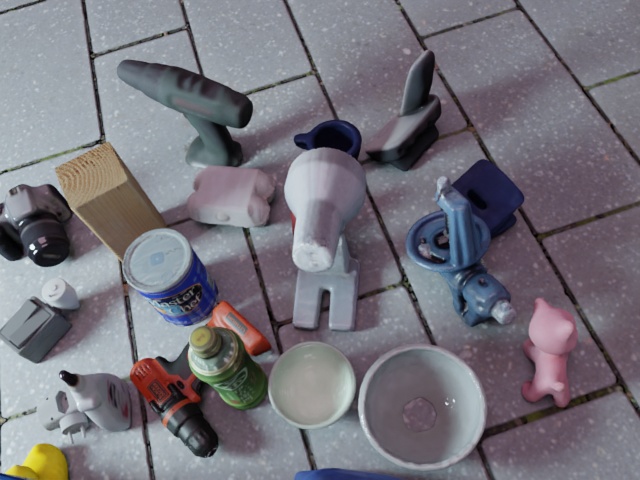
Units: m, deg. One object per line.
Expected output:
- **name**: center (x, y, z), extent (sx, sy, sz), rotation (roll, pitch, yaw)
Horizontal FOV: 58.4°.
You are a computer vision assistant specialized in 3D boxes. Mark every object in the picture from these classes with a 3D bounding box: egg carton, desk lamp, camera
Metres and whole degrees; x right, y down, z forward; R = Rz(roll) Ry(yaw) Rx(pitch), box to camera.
- **egg carton**: center (-0.153, -0.072, 0.985), extent (0.150, 0.069, 0.107), rotation (5, 62, 10)
- **desk lamp**: center (0.008, 0.003, 0.839), extent (0.117, 0.214, 0.203), rotation (1, 61, 8)
- **camera**: center (-0.500, -0.017, 0.982), extent (0.143, 0.101, 0.136), rotation (-31, 62, -10)

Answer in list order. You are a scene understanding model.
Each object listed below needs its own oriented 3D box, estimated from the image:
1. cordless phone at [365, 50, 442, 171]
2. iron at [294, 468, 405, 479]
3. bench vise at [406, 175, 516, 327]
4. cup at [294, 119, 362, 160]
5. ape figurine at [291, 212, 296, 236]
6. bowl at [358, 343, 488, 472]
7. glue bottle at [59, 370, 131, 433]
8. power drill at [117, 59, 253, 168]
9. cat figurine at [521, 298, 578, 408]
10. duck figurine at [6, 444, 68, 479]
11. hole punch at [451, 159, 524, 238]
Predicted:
- **cordless phone**: center (0.141, -0.220, 0.962), extent (0.094, 0.185, 0.148), rotation (30, 69, 22)
- **iron**: center (0.084, 0.335, 0.685), extent (0.258, 0.142, 0.118), rotation (1, 61, 8)
- **bench vise**: center (0.210, 0.011, 0.804), extent (0.207, 0.220, 0.122), rotation (37, 72, 24)
- **cup**: center (0.016, -0.146, 0.990), extent (0.117, 0.095, 0.092), rotation (8, 62, 12)
- **ape figurine**: center (-0.018, -0.039, 0.936), extent (0.077, 0.092, 0.076), rotation (38, 72, 24)
- **bowl**: center (0.137, 0.230, 0.775), extent (0.167, 0.075, 0.167), rotation (-3, 61, 6)
- **glue bottle**: center (-0.311, 0.211, 0.788), extent (0.037, 0.173, 0.078), rotation (-20, 60, -3)
- **power drill**: center (-0.217, -0.212, 0.992), extent (0.229, 0.209, 0.076), rotation (14, 64, 15)
- **cat figurine**: center (0.314, 0.149, 0.772), extent (0.067, 0.118, 0.128), rotation (3, 61, 9)
- **duck figurine**: center (-0.399, 0.330, 0.784), extent (0.077, 0.086, 0.104), rotation (-2, 61, 7)
- **hole punch**: center (0.255, -0.056, 0.910), extent (0.101, 0.091, 0.108), rotation (-32, 62, -10)
